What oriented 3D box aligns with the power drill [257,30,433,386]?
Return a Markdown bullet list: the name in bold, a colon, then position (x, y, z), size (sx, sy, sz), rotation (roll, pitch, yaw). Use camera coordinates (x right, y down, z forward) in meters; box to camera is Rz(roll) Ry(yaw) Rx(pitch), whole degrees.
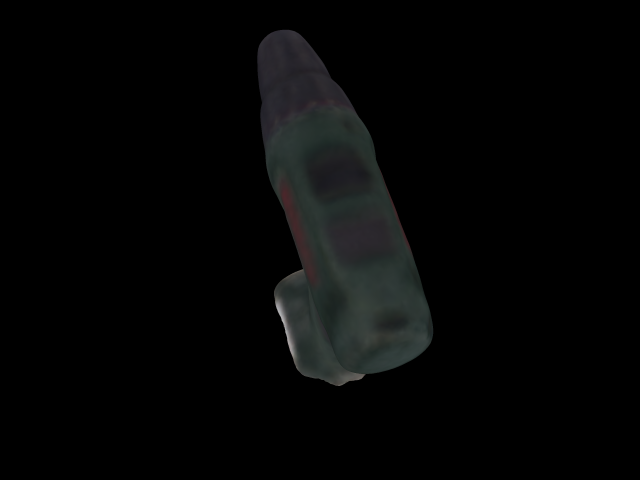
- **power drill**: position (0.004, 0.001, 0.400), size (0.076, 0.208, 0.229), rotation (-15, 54, -11)
